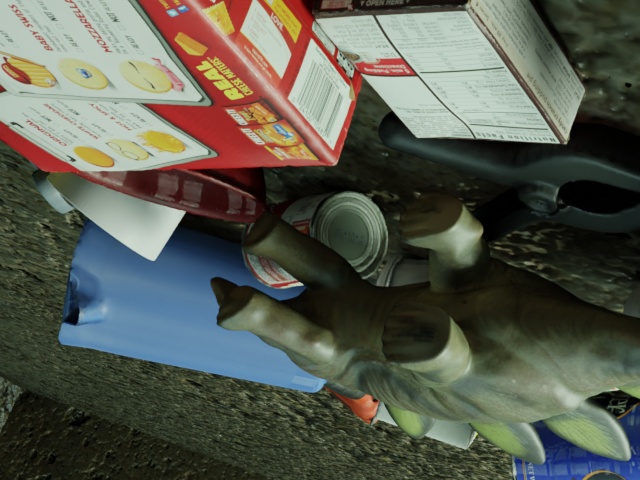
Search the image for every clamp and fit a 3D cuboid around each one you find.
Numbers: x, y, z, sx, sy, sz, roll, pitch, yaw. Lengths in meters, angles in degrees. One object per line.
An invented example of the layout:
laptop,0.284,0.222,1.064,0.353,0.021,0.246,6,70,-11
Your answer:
clamp,0.126,-0.028,0.598,0.172,0.039,0.120,10,159,34

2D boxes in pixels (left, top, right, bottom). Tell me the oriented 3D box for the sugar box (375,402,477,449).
sugar box,0.118,0.162,1.063,0.093,0.048,0.176,17,179,13

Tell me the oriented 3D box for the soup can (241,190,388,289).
soup can,-0.005,0.001,0.794,0.068,0.068,0.102,32,160,-26

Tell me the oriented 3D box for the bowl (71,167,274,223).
bowl,-0.103,-0.061,0.728,0.162,0.055,0.162,15,170,2

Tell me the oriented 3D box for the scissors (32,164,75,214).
scissors,-0.241,-0.063,0.964,0.096,0.016,0.202,60,176,-8

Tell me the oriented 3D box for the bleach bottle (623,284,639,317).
bleach bottle,0.239,0.038,0.618,0.102,0.068,0.251,20,164,10

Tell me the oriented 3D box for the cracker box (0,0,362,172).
cracker box,-0.108,-0.104,0.530,0.214,0.072,0.164,2,153,34

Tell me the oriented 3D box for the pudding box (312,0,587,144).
pudding box,0.062,-0.089,0.504,0.090,0.039,0.113,6,158,39

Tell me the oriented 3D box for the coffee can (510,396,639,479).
coffee can,0.245,0.184,0.905,0.141,0.103,0.102,-8,149,29

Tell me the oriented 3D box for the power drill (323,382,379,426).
power drill,-0.017,0.121,1.135,0.187,0.057,0.185,33,180,-42

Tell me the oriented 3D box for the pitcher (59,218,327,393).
pitcher,-0.101,0.052,0.966,0.243,0.149,0.145,15,155,-2
